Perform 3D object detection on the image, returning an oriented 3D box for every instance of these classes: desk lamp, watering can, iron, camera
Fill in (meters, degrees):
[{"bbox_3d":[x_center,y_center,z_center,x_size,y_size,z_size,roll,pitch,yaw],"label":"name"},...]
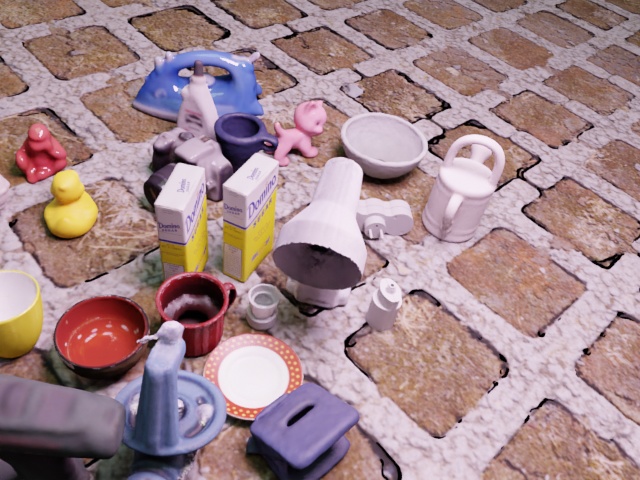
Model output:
[{"bbox_3d":[0.007,0.003,0.812,0.118,0.213,0.203,14,45,2],"label":"desk lamp"},{"bbox_3d":[0.248,-0.102,0.979,0.101,0.194,0.173,9,45,-3],"label":"watering can"},{"bbox_3d":[-0.237,-0.310,1.116,0.258,0.141,0.118,1,46,-11],"label":"iron"},{"bbox_3d":[-0.236,-0.118,0.957,0.143,0.101,0.137,32,48,19],"label":"camera"}]

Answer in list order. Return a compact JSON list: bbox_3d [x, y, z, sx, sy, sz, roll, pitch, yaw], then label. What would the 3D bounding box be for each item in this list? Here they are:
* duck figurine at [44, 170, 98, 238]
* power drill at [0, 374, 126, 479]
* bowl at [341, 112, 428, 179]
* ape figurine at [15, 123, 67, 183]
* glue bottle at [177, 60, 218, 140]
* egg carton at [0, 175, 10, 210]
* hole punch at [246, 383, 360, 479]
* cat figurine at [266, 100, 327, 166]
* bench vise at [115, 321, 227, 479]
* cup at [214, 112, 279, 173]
[{"bbox_3d":[-0.387,-0.062,0.881,0.077,0.086,0.104,-1,46,-12],"label":"duck figurine"},{"bbox_3d":[-0.306,0.199,0.557,0.230,0.208,0.075,4,46,-8],"label":"power drill"},{"bbox_3d":[0.118,-0.170,1.101,0.167,0.075,0.167,6,45,-6],"label":"bowl"},{"bbox_3d":[-0.462,-0.151,0.947,0.078,0.092,0.076,4,46,-8],"label":"ape figurine"},{"bbox_3d":[-0.220,-0.247,1.035,0.078,0.173,0.037,16,45,4],"label":"glue bottle"},{"bbox_3d":[-0.561,-0.087,0.880,0.150,0.069,0.107,30,48,17],"label":"egg carton"},{"bbox_3d":[-0.022,0.224,0.677,0.109,0.091,0.101,-31,59,-34],"label":"hole punch"},{"bbox_3d":[-0.038,-0.215,1.082,0.128,0.118,0.067,-24,55,-30],"label":"cat figurine"},{"bbox_3d":[-0.152,0.199,0.582,0.122,0.220,0.207,-3,47,-14],"label":"bench vise"},{"bbox_3d":[-0.132,-0.164,1.029,0.117,0.095,0.092,18,45,6],"label":"cup"}]
